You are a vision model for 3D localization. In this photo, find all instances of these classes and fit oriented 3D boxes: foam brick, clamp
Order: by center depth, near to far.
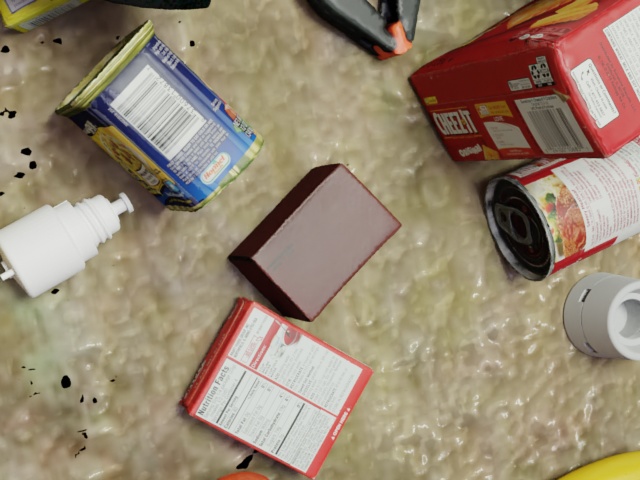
[{"bbox_3d":[-0.004,0.001,0.610,0.078,0.051,0.053,-46,103,-12],"label":"foam brick"},{"bbox_3d":[0.021,-0.193,0.621,0.120,0.039,0.171,-33,107,-9],"label":"clamp"}]

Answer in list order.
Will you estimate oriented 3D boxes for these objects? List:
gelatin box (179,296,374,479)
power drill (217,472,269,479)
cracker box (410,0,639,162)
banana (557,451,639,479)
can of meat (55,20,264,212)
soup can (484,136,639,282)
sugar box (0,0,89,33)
[{"bbox_3d":[-0.025,0.085,0.617,0.089,0.030,0.073,31,83,-17],"label":"gelatin box"},{"bbox_3d":[0.032,0.212,0.577,0.187,0.057,0.184,6,51,-28],"label":"power drill"},{"bbox_3d":[0.179,-0.127,0.609,0.213,0.164,0.072,-34,103,-15],"label":"cracker box"},{"bbox_3d":[0.187,0.173,0.684,0.197,0.037,0.069,-6,92,-18],"label":"banana"},{"bbox_3d":[-0.084,-0.061,0.557,0.084,0.102,0.057,44,78,-17],"label":"can of meat"},{"bbox_3d":[0.162,-0.025,0.656,0.102,0.069,0.068,-23,98,-17],"label":"soup can"},{"bbox_3d":[-0.161,-0.207,0.549,0.093,0.048,0.176,-27,97,-1],"label":"sugar box"}]
